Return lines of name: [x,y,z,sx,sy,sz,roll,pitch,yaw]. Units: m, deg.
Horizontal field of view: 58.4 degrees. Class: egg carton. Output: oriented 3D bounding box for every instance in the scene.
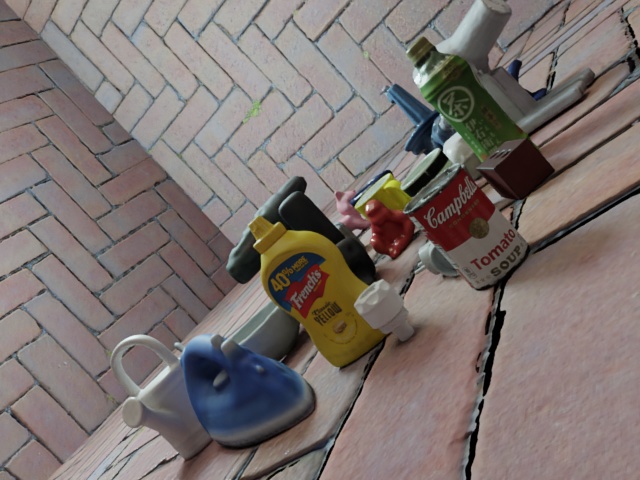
egg carton: [0.261,-0.157,0.963,0.107,0.069,0.150,-41,6,20]

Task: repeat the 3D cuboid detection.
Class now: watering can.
watering can: [-0.231,0.225,0.853,0.101,0.194,0.172,-43,6,-8]

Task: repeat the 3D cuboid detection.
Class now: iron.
iron: [-0.107,0.165,0.708,0.119,0.141,0.258,-46,6,-30]

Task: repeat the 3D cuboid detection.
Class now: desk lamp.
desk lamp: [0.280,-0.267,0.915,0.203,0.213,0.118,-37,8,47]

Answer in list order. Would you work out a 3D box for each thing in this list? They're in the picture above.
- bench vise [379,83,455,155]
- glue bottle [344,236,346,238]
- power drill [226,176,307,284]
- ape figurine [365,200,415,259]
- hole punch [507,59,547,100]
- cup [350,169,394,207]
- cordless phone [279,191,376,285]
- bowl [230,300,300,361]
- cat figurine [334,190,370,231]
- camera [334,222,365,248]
bench vise: [0.224,-0.253,1.177,0.122,0.220,0.207,-45,6,-21]
glue bottle: [0.009,0.003,0.969,0.037,0.173,0.078,-47,7,-39]
power drill: [-0.054,0.022,1.090,0.230,0.208,0.075,-44,6,-12]
ape figurine: [0.106,-0.025,0.921,0.077,0.092,0.076,-40,6,21]
hole punch: [0.350,-0.266,1.059,0.101,0.091,0.109,-38,7,37]
cup: [0.131,-0.082,1.179,0.118,0.095,0.091,-45,6,-27]
cordless phone: [-0.016,0.029,0.880,0.147,0.185,0.094,-43,6,-3]
bowl: [-0.087,0.162,0.937,0.167,0.075,0.167,-42,5,5]
cat figurine: [0.065,-0.064,1.401,0.128,0.118,0.067,-44,6,-13]
camera: [0.012,0.019,1.215,0.143,0.101,0.137,-42,6,11]
